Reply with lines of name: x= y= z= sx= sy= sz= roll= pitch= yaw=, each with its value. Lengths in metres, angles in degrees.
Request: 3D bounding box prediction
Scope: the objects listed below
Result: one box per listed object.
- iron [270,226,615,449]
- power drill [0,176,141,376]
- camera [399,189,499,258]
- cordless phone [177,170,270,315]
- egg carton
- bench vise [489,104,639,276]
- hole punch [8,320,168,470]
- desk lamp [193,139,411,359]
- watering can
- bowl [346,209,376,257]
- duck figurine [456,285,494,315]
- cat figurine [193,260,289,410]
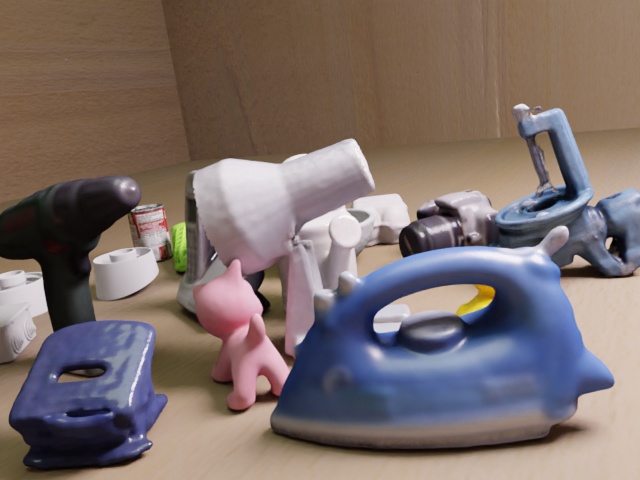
iron: x=0.080 y=0.071 z=0.445 sx=0.258 sy=0.141 sz=0.118 roll=-7 pitch=14 yaw=0
power drill: x=-0.264 y=0.037 z=0.627 sx=0.228 sy=0.208 sz=0.076 roll=0 pitch=16 yaw=29
camera: x=0.177 y=-0.017 z=0.840 sx=0.137 sy=0.101 sz=0.142 roll=-13 pitch=15 yaw=-23
cordless phone: x=-0.137 y=0.005 z=0.738 sx=0.094 sy=0.185 sz=0.147 roll=-17 pitch=17 yaw=-35
egg carton: x=0.106 y=-0.038 z=1.028 sx=0.107 sy=0.069 sz=0.150 roll=-7 pitch=14 yaw=3
bench vise: x=0.310 y=-0.065 z=0.714 sx=0.207 sy=0.220 sz=0.121 roll=-10 pitch=14 yaw=-10
hole punch: x=-0.189 y=0.125 z=0.477 sx=0.108 sy=0.091 sz=0.101 roll=-6 pitch=14 yaw=4
desk lamp: x=-0.014 y=0.009 z=0.597 sx=0.203 sy=0.214 sz=0.118 roll=-6 pitch=14 yaw=6
watering can: x=-0.003 y=-0.009 z=0.704 sx=0.172 sy=0.194 sz=0.101 roll=6 pitch=19 yaw=43
bowl: x=0.008 y=0.003 z=0.903 sx=0.167 sy=0.075 sz=0.167 roll=-7 pitch=14 yaw=2
duck figurine: x=0.177 y=0.053 z=0.588 sx=0.077 sy=0.086 sz=0.105 roll=0 pitch=16 yaw=28
cat figurine: x=-0.078 y=0.080 z=0.544 sx=0.067 sy=0.118 sz=0.127 roll=-14 pitch=15 yaw=-24
